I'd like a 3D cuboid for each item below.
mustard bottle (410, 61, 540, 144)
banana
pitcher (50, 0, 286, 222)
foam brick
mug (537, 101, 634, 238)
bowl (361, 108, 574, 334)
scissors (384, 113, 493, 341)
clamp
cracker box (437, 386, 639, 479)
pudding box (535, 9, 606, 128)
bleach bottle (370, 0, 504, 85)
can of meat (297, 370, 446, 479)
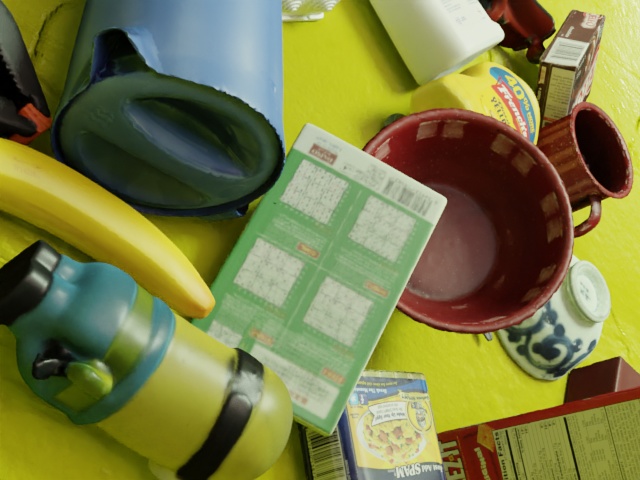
[{"bbox_3d":[0.142,-0.101,0.900,0.191,0.058,0.096,-30,96,-58],"label":"mustard bottle"},{"bbox_3d":[-0.142,-0.012,0.594,0.197,0.037,0.069,29,30,-37],"label":"banana"},{"bbox_3d":[-0.081,-0.139,0.674,0.144,0.149,0.243,17,55,-22],"label":"pitcher"},{"bbox_3d":[0.253,0.145,0.911,0.078,0.053,0.051,42,47,-24],"label":"foam brick"},{"bbox_3d":[0.222,-0.055,0.958,0.093,0.082,0.117,18,59,-39],"label":"mug"},{"bbox_3d":[0.090,-0.007,0.739,0.162,0.055,0.162,3,71,-9],"label":"bowl"},{"bbox_3d":[0.094,-0.021,0.859,0.096,0.016,0.202,16,58,-43],"label":"scissors"},{"bbox_3d":[-0.225,-0.140,0.583,0.209,0.036,0.164,43,45,-24],"label":"clamp"},{"bbox_3d":[0.207,0.145,0.744,0.163,0.214,0.072,3,70,-44],"label":"cracker box"},{"bbox_3d":[0.237,-0.156,1.021,0.113,0.039,0.090,-51,151,-44],"label":"pudding box"},{"bbox_3d":[0.056,-0.257,0.907,0.251,0.068,0.102,58,34,-1],"label":"bleach bottle"},{"bbox_3d":[0.033,0.132,0.693,0.101,0.058,0.084,9,63,-42],"label":"can of meat"}]
